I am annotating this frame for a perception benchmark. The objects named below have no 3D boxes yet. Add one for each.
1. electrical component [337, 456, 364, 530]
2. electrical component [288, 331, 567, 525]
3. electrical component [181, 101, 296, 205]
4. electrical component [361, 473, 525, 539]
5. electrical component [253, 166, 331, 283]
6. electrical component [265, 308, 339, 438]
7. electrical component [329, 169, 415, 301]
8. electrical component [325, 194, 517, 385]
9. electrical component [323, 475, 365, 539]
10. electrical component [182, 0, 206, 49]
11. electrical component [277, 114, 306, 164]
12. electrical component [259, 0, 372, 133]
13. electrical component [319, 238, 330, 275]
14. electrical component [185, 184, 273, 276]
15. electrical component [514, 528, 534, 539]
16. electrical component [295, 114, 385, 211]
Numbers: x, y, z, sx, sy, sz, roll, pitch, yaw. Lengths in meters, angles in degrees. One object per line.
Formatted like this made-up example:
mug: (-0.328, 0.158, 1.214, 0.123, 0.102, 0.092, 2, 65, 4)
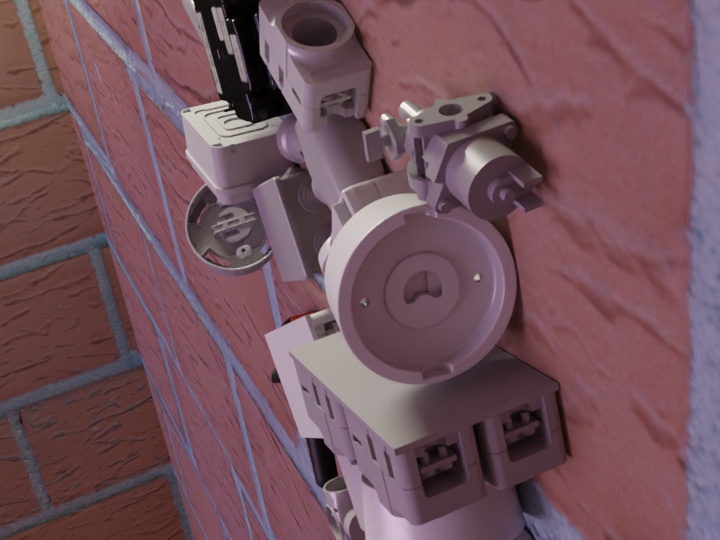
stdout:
electrical component: (0.022, 0.186, 0.943, 0.100, 0.048, 0.099, 173, 79, -72)
electrical component: (0.038, 0.088, 0.693, 0.186, 0.105, 0.060, -149, 43, -65)
electrical component: (-0.112, -0.112, 0.991, 0.113, 0.078, 0.057, -134, 33, -54)
electrical component: (0.052, 0.147, 0.720, 0.108, 0.108, 0.060, -171, 69, -71)
electrical component: (-0.048, -0.039, 0.918, 0.100, 0.048, 0.099, 173, 78, -73)
electrical component: (-0.024, 0.090, 0.962, 0.186, 0.060, 0.105, 152, 99, -73)
electrical component: (0.014, -0.015, 0.734, 0.096, 0.061, 0.061, 107, 140, -63)
electrical component: (0.031, 0.007, 0.635, 0.060, 0.108, 0.108, -135, 30, -67)
electrical component: (-0.001, 0.256, 1.098, 0.079, 0.044, 0.077, 14, 122, 69)
electrical component: (-0.126, -0.234, 0.960, 0.079, 0.044, 0.077, 98, 149, -55)
electrical component: (-0.039, -0.101, 0.842, 0.046, 0.040, 0.040, 25, 132, 60)
electrical component: (-0.032, -0.151, 0.749, 0.055, 0.050, 0.089, 96, 150, -55)
electrical component: (0.000, 0.000, 0.821, 0.055, 0.048, 0.066, 50, 154, 33)
electrical component: (-0.125, -0.043, 1.077, 0.064, 0.099, 0.099, 112, 137, -74)
electrical component: (0.088, 0.206, 0.733, 0.044, 0.065, 0.044, 161, 90, -73)
electrical component: (-0.015, -0.072, 0.793, 0.079, 0.043, 0.077, 110, 138, -64)
